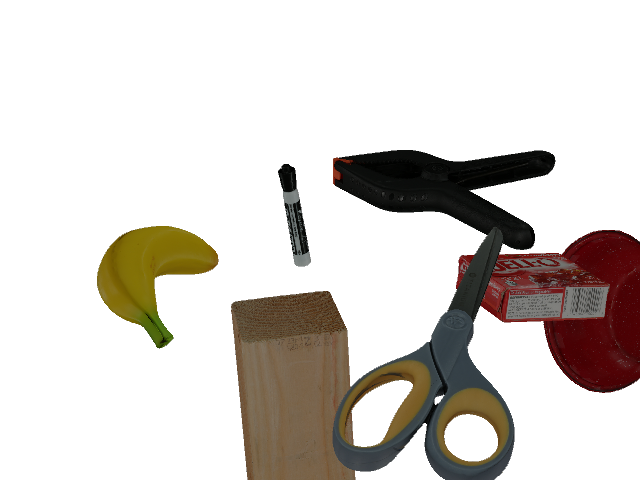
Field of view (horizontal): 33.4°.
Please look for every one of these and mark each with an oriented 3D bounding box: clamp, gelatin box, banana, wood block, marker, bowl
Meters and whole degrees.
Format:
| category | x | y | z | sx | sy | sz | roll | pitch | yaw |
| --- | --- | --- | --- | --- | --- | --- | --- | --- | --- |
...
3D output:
| category | x | y | z | sx | sy | sz | roll | pitch | yaw |
| --- | --- | --- | --- | --- | --- | --- | --- | --- | --- |
| clamp | 0.116 | -0.056 | 1.003 | 0.210 | 0.036 | 0.164 | 12 | 32 | 21 |
| gelatin box | 0.156 | 0.033 | 0.792 | 0.089 | 0.030 | 0.073 | -1 | 18 | -19 |
| banana | -0.118 | 0.022 | 0.756 | 0.037 | 0.069 | 0.197 | -36 | 9 | 14 |
| wood block | -0.022 | 0.159 | 0.934 | 0.090 | 0.206 | 0.091 | -6 | 20 | -8 |
| marker | -0.028 | -0.028 | 1.163 | 0.020 | 0.121 | 0.020 | -8 | 28 | 4 |
| bowl | 0.295 | 0.070 | 1.031 | 0.161 | 0.162 | 0.055 | 0 | 0 | -28 |

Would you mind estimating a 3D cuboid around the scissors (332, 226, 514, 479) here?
| category | x | y | z | sx | sy | sz | roll | pitch | yaw |
| --- | --- | --- | --- | --- | --- | --- | --- | --- | --- |
| scissors | 0.084 | 0.059 | 0.563 | 0.096 | 0.016 | 0.201 | 24 | 45 | 29 |
